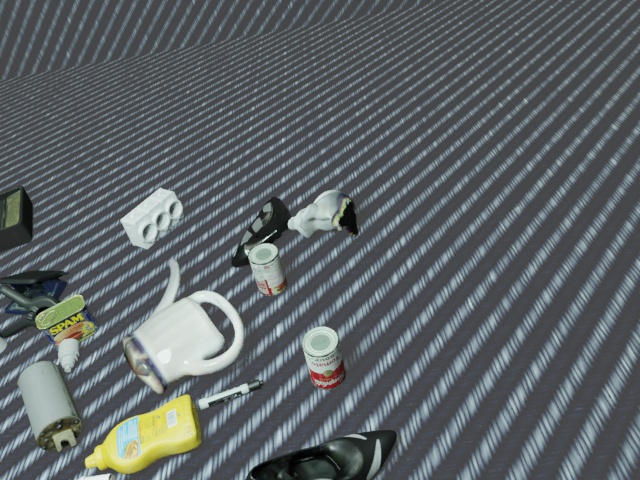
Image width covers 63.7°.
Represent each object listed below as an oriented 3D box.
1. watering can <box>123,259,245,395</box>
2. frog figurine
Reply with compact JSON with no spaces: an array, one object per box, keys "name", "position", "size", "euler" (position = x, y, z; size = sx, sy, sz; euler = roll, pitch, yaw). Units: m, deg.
[{"name":"watering can","position":[-0.302,0.173,1.064],"size":[0.227,0.101,0.352],"euler":[-33,44,-24]},{"name":"frog figurine","position":[0.004,-0.064,1.274],"size":[0.159,0.122,0.138],"euler":[5,8,33]}]
